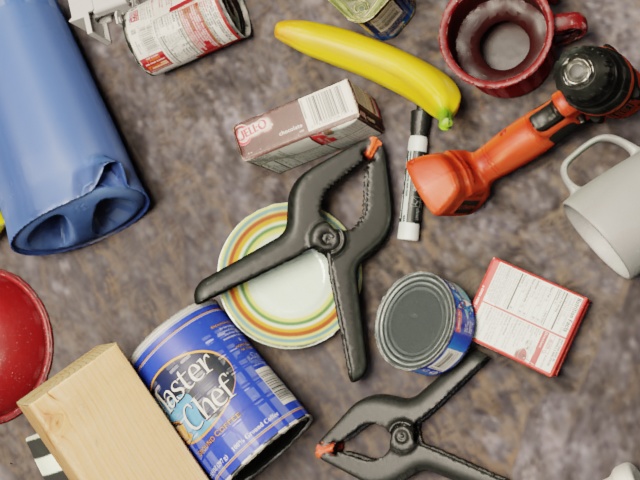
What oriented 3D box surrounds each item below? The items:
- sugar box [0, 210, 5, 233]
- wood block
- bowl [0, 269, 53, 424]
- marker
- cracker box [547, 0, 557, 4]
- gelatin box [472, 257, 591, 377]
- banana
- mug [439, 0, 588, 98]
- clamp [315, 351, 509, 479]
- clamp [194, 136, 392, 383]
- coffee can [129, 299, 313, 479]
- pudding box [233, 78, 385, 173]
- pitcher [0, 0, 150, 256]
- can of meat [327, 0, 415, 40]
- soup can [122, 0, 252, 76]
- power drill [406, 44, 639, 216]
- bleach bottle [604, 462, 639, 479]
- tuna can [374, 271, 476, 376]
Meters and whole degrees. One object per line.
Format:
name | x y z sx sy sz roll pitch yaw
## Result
sugar box | -0.379 -0.069 1.067 0.094 0.048 0.176 -37 76 42
wood block | -0.164 0.201 0.928 0.090 0.090 0.206 -36 97 -22
bowl | -0.349 0.106 1.059 0.162 0.055 0.162 -1 87 18
marker | 0.084 -0.060 0.946 0.020 0.020 0.121 5 88 18
cracker box | 0.168 -0.331 0.908 0.164 0.072 0.214 26 96 20
gelatin box | 0.173 0.065 0.903 0.089 0.030 0.073 25 93 19
banana | 0.052 -0.153 0.937 0.198 0.069 0.037 31 112 26
mug | 0.164 -0.168 0.893 0.117 0.081 0.093 -13 83 17
clamp | 0.080 0.159 0.925 0.172 0.039 0.120 -4 73 17
clamp | -0.006 0.001 0.938 0.164 0.036 0.210 20 83 -6
coffee can | -0.089 0.137 0.946 0.103 0.102 0.140 -44 75 11
pudding box | -0.009 -0.098 0.941 0.114 0.090 0.039 -19 82 16
pitcher | -0.270 -0.111 1.017 0.149 0.145 0.243 -24 76 3
can of meat | 0.031 -0.227 0.939 0.102 0.083 0.057 45 100 16
soup can | -0.124 -0.202 0.997 0.102 0.068 0.068 -20 81 16
power drill | 0.164 -0.086 0.845 0.188 0.184 0.057 -31 78 24
bleach bottle | 0.166 0.283 0.876 0.251 0.068 0.102 -31 77 16
tuna can | 0.090 0.072 0.909 0.086 0.033 0.086 -19 61 39
